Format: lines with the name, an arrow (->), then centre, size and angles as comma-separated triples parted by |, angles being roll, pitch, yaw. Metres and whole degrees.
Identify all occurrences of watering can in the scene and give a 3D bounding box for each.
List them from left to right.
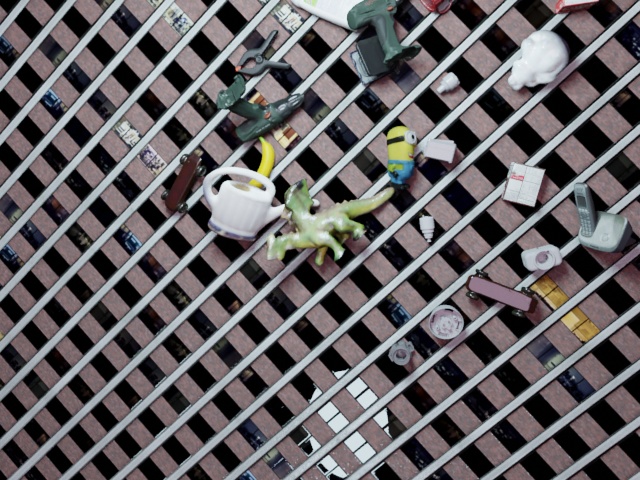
watering can -> -0.194, -0.091, 1.558 | 0.346, 0.106, 0.221 | 19, 113, -14

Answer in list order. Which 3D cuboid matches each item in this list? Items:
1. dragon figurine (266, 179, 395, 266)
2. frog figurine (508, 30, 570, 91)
dragon figurine -> 0.005, -0.076, 1.510 | 0.242, 0.122, 0.412 | 44, 83, -8
frog figurine -> 0.582, -0.481, 1.392 | 0.159, 0.124, 0.136 | -33, 109, 0
